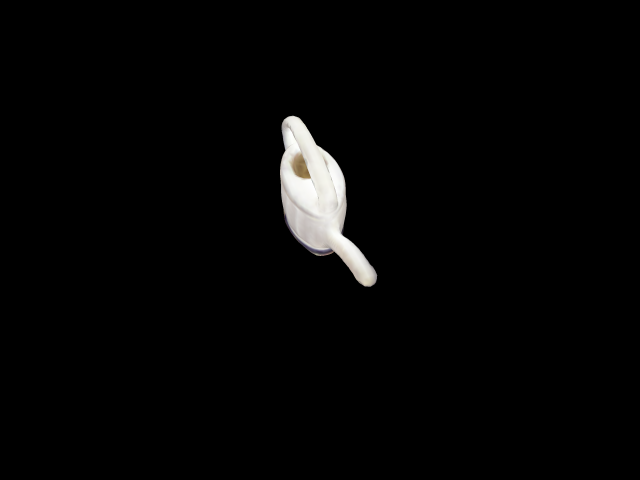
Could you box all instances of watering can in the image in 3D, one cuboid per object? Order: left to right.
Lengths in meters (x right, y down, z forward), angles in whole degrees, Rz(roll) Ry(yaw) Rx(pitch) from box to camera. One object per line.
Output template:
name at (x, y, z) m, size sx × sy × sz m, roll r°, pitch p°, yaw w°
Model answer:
watering can at (0.003, -0.043, 0.850) m, size 0.104 × 0.354 × 0.219 m, roll -18°, pitch -27°, yaw -9°
